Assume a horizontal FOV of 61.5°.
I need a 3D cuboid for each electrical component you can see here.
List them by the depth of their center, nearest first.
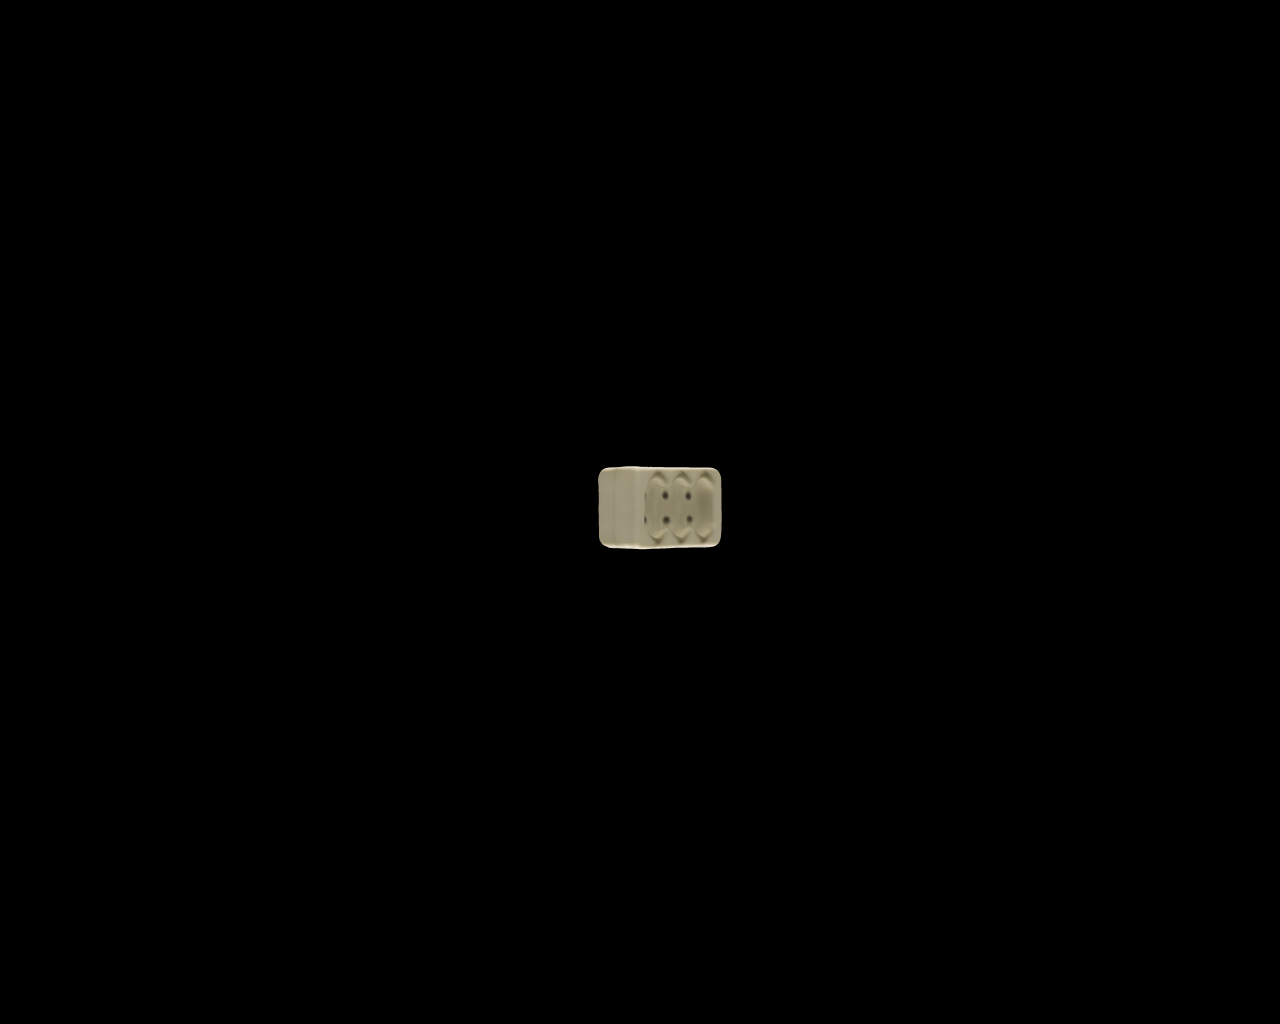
[{"bbox_3d":[0.001,-0.003,0.650,0.066,0.047,0.076,0,0,-37],"label":"electrical component"}]
